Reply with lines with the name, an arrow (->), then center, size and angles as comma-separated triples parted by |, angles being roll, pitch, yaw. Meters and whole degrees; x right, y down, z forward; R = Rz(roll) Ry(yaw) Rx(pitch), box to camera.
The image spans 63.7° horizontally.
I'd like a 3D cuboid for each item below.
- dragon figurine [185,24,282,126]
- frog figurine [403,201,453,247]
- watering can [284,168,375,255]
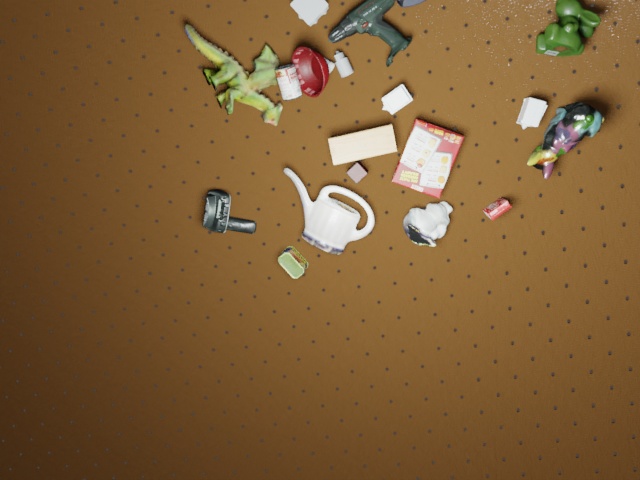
dragon figurine -> -0.251, -0.553, 1.683 | 0.243, 0.122, 0.408 | -26, 98, -7
frog figurine -> 0.355, -0.064, 1.694 | 0.138, 0.120, 0.162 | 32, 67, 9
watering can -> 0.005, -0.086, 1.712 | 0.348, 0.105, 0.222 | 25, 103, 1
